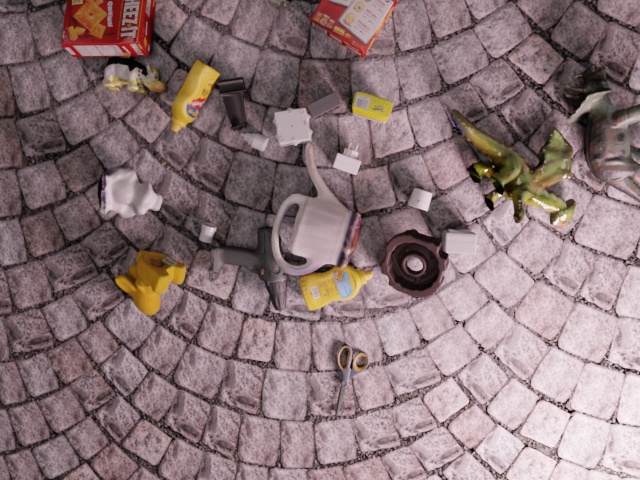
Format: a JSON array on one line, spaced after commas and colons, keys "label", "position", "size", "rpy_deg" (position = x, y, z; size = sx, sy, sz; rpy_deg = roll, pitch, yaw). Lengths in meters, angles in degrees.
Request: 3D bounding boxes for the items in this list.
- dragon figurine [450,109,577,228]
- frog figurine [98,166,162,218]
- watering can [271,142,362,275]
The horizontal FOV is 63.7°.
[{"label": "dragon figurine", "position": [0.520, -0.196, 1.309], "size": [0.243, 0.122, 0.408], "rpy_deg": [-29, 97, -6]}, {"label": "frog figurine", "position": [-0.513, -0.128, 1.394], "size": [0.159, 0.122, 0.138], "rpy_deg": [0, 88, -32]}, {"label": "watering can", "position": [0.004, -0.068, 1.347], "size": [0.224, 0.103, 0.349], "rpy_deg": [17, 85, 0]}]
